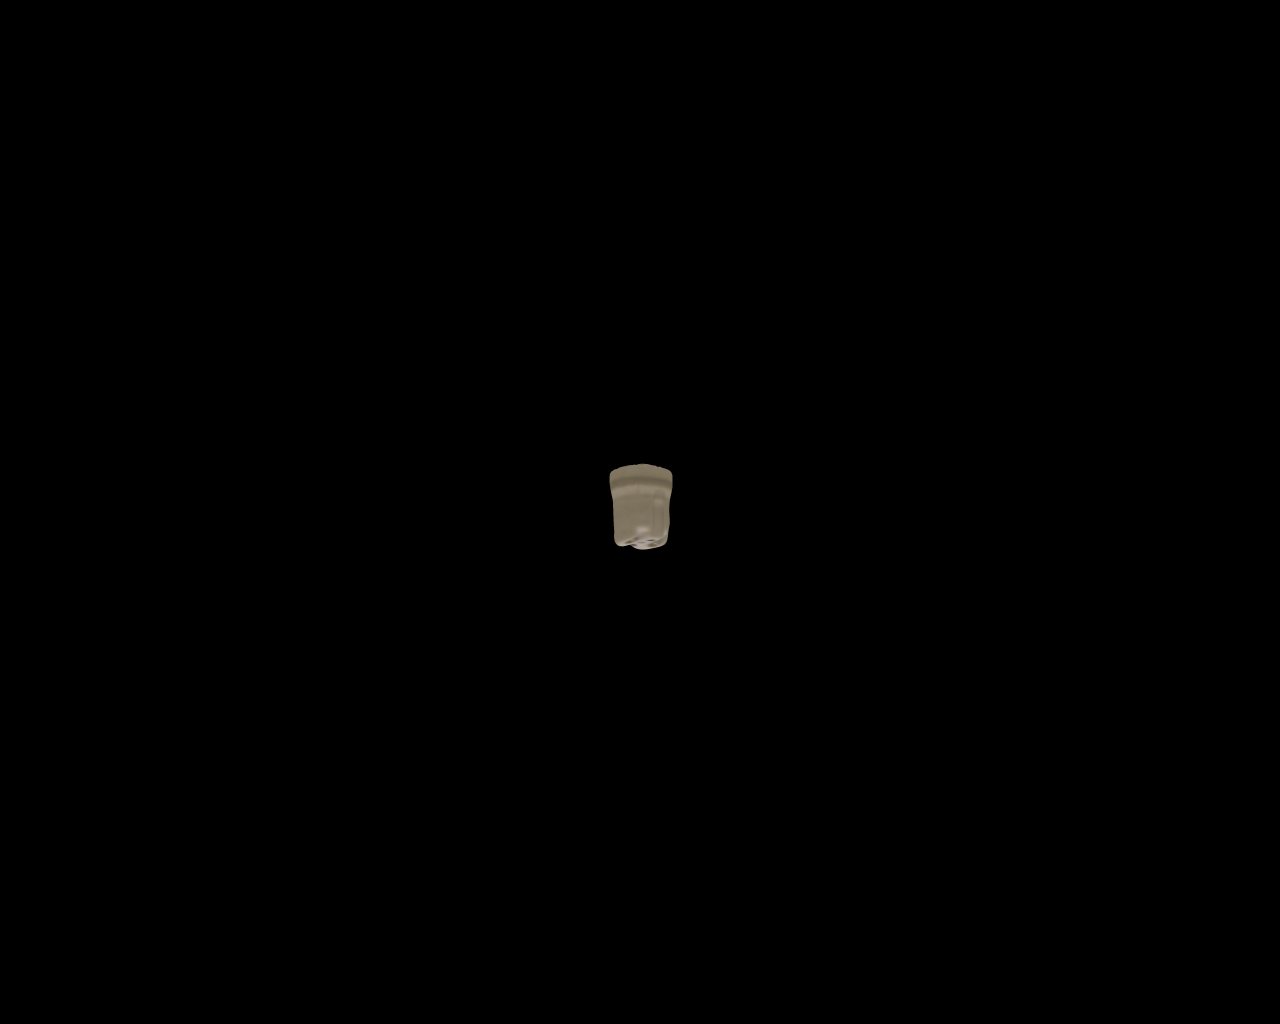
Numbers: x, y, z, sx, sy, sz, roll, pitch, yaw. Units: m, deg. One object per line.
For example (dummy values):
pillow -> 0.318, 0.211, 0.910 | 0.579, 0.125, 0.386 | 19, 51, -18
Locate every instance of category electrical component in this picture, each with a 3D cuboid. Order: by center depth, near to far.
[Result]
electrical component -> 0.001, -0.003, 0.650 | 0.040, 0.046, 0.040 | 0, -12, 0
